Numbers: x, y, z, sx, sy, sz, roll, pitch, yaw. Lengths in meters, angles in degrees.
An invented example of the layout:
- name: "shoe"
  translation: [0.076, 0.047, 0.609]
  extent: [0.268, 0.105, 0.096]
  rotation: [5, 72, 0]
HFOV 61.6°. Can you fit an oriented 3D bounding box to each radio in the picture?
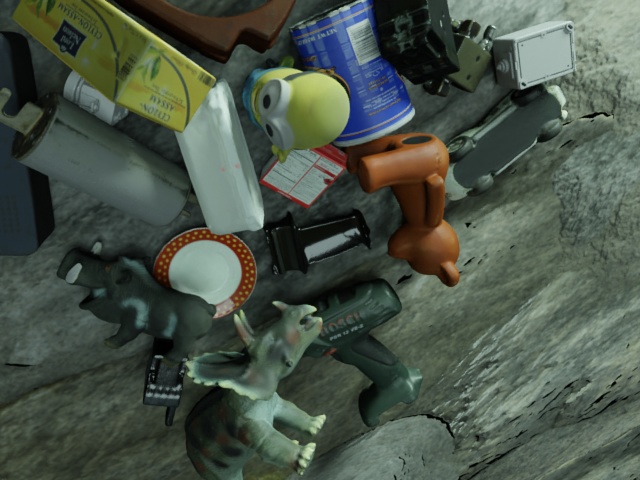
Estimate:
- name: "radio"
  translation: [-0.369, -0.099, 0.563]
  extent: [0.131, 0.073, 0.229]
  rotation: [-2, 109, -12]

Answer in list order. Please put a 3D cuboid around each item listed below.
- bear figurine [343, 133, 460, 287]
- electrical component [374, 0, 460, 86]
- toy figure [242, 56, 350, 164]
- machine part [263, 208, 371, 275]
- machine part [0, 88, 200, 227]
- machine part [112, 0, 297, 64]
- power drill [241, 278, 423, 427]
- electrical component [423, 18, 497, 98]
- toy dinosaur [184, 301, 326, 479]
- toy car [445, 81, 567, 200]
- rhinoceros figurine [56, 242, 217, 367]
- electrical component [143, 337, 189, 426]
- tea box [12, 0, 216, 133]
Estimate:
- name: "bear figurine"
  translation: [0.109, -0.032, 0.685]
  extent: [0.132, 0.120, 0.195]
  rotation: [-10, 117, -6]
- name: "electrical component"
  translation: [0.108, -0.238, 0.585]
  extent: [0.058, 0.134, 0.114]
  rotation: [-9, 86, 29]
- name: "toy figure"
  translation: [-0.033, -0.147, 0.569]
  extent: [0.089, 0.180, 0.082]
  rotation: [-30, 116, -4]
- name: "machine part"
  translation: [-0.001, -0.002, 0.709]
  extent: [0.139, 0.039, 0.084]
  rotation: [-12, 107, -8]
- name: "machine part"
  translation: [-0.225, -0.079, 0.571]
  extent: [0.079, 0.079, 0.243]
  rotation: [-51, 137, 8]
- name: "machine part"
  translation: [-0.107, -0.296, 0.528]
  extent: [0.201, 0.087, 0.201]
  rotation: [27, 90, -14]
- name: "power drill"
  translation: [0.033, 0.167, 0.763]
  extent: [0.232, 0.086, 0.207]
  rotation: [-34, 107, 9]
- name: "electrical component"
  translation: [0.168, -0.225, 0.666]
  extent: [0.078, 0.045, 0.102]
  rotation: [6, 112, -40]
- name: "toy dinosaur"
  translation: [-0.115, 0.254, 0.719]
  extent: [0.192, 0.131, 0.404]
  rotation: [35, 124, 4]
- name: "toy car"
  translation: [0.237, -0.132, 0.710]
  extent: [0.202, 0.056, 0.073]
  rotation: [-39, 108, 1]
- name: "rhinoceros figurine"
  translation: [-0.221, 0.073, 0.644]
  extent: [0.190, 0.073, 0.112]
  rotation: [25, 122, -3]
- name: "electrical component"
  translation: [-0.206, 0.185, 0.709]
  extent: [0.048, 0.075, 0.119]
  rotation: [13, 109, -18]
- name: "tea box"
  translation: [-0.196, -0.182, 0.513]
  extent: [0.068, 0.170, 0.098]
  rotation: [-55, 156, 8]
